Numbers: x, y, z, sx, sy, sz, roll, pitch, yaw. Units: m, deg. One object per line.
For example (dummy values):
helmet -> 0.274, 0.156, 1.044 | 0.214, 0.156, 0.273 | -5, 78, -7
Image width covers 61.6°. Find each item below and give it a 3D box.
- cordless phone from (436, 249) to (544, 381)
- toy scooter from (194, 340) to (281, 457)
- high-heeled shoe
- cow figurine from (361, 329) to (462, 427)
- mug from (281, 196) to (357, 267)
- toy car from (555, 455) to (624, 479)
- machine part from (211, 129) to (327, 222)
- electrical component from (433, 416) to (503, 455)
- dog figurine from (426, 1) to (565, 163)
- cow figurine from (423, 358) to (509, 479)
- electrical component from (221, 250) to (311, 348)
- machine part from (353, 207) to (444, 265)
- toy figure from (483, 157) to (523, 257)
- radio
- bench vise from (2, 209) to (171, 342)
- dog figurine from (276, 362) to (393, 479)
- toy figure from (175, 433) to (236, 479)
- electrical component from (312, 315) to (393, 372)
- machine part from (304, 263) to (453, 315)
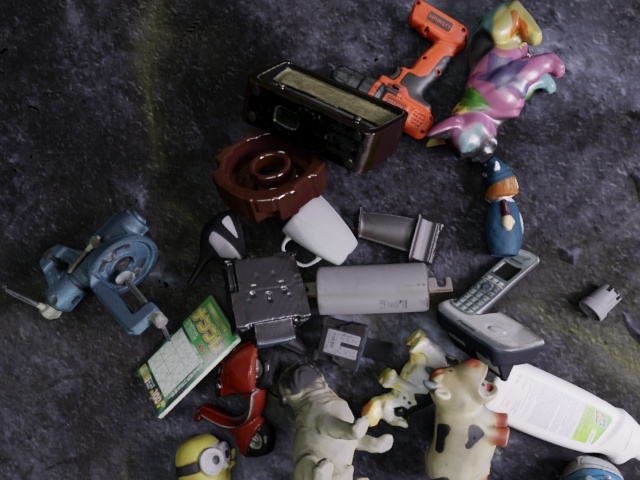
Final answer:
cordless phone -> 0.279, 0.097, 0.786 | 0.184, 0.147, 0.088 | -42, 125, -10
toy scooter -> -0.134, 0.244, 0.848 | 0.135, 0.075, 0.183 | 2, 86, 16
high-heeled shoe -> -0.096, 0.064, 0.857 | 0.249, 0.086, 0.145 | 34, 79, 3
cow figurine -> 0.139, 0.229, 0.822 | 0.098, 0.068, 0.167 | 37, 92, 1
mug -> -0.002, -0.003, 0.845 | 0.107, 0.081, 0.109 | 39, 85, 0
toy car -> 0.381, 0.362, 0.762 | 0.109, 0.161, 0.103 | 9, 43, 12
machine part -> -0.075, -0.103, 0.826 | 0.179, 0.056, 0.179 | -5, 46, 5
electrical component -> 0.219, 0.301, 0.817 | 0.078, 0.045, 0.102 | -34, 84, 5
dog figurine -> 0.243, -0.228, 0.820 | 0.219, 0.108, 0.191 | -33, 84, 6
cow figurine -> 0.195, 0.256, 0.750 | 0.127, 0.085, 0.194 | 14, 103, 12
electrical component -> -0.078, 0.088, 0.786 | 0.115, 0.058, 0.134 | -10, 72, -17
machine part -> 0.119, -0.010, 0.853 | 0.139, 0.039, 0.084 | 17, 94, 6
toy figure -> 0.279, -0.052, 0.825 | 0.058, 0.064, 0.154 | 5, 81, -28
radio -> 0.003, -0.189, 0.811 | 0.230, 0.131, 0.073 | 27, 127, 17
bench vise -> -0.334, 0.072, 0.848 | 0.223, 0.128, 0.241 | -42, 64, -16
dog figurine -> -0.016, 0.285, 0.784 | 0.172, 0.121, 0.191 | -46, 39, -20
toy figure -> -0.180, 0.398, 0.839 | 0.089, 0.082, 0.180 | -4, 88, 5
electrical component -> 0.053, 0.167, 0.844 | 0.119, 0.047, 0.074 | 18, 89, 9
machine part -> 0.081, 0.076, 0.831 | 0.243, 0.079, 0.079 | -2, 86, 6
